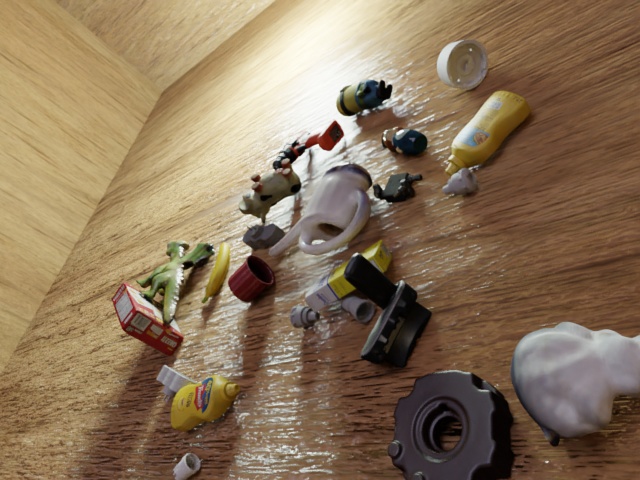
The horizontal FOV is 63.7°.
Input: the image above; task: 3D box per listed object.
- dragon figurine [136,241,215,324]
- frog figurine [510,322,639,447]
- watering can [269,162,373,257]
[{"bbox_3d":[-0.418,0.093,1.559,0.244,0.120,0.414,-47,33,-10],"label":"dragon figurine"},{"bbox_3d":[0.313,0.154,0.601,0.157,0.122,0.140,-38,13,39],"label":"frog figurine"},{"bbox_3d":[0.004,-0.061,1.202,0.345,0.103,0.228,-12,47,52],"label":"watering can"}]
